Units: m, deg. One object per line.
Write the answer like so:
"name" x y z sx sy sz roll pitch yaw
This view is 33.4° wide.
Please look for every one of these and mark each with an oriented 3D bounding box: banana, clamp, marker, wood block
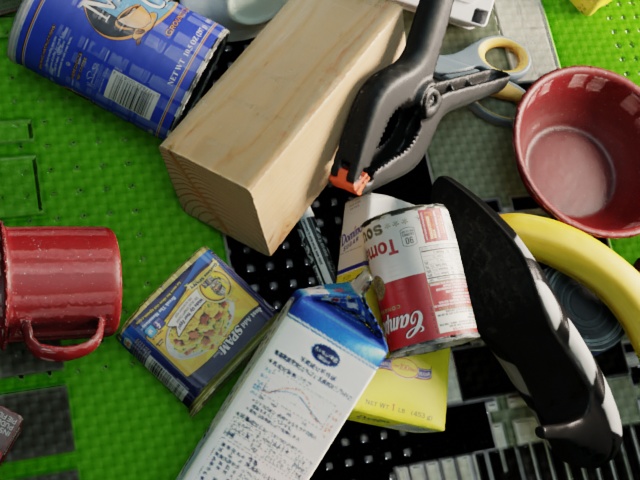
"banana" 0.218 0.033 0.870 0.198 0.037 0.069 42 67 2
"clamp" 0.084 -0.115 0.869 0.036 0.164 0.210 23 75 38
"marker" -0.006 0.001 0.868 0.020 0.020 0.121 -18 77 -20
"wood block" -0.022 -0.103 0.847 0.090 0.091 0.206 27 65 23

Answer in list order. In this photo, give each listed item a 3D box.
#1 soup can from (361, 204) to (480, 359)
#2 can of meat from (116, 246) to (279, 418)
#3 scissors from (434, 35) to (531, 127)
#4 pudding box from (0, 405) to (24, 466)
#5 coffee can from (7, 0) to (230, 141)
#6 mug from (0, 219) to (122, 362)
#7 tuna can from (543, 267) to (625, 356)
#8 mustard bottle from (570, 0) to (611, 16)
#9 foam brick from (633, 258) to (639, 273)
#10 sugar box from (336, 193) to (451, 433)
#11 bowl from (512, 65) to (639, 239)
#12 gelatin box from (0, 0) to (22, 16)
"soup can" 0.073 0.031 0.790 0.068 0.069 0.102 -9 79 -18
"can of meat" -0.090 0.067 0.802 0.084 0.057 0.102 43 66 4
"scissors" 0.109 -0.171 0.960 0.201 0.016 0.096 29 65 -5
"pudding box" -0.276 0.140 0.735 0.113 0.039 0.090 28 67 -5
"coffee can" -0.156 -0.152 0.833 0.140 0.103 0.102 28 67 -5
"mug" -0.186 0.039 0.761 0.081 0.093 0.117 -1 41 -21
"tuna can" 0.218 0.057 0.902 0.086 0.034 0.086 5 70 -14
"mustard bottle" 0.220 -0.308 0.993 0.058 0.096 0.191 -36 83 -23
"foam brick" 0.306 0.049 0.919 0.078 0.053 0.051 34 66 -4
"sugar box" 0.058 0.058 0.842 0.093 0.048 0.176 17 70 -28
"bowl" 0.233 -0.070 0.937 0.162 0.055 0.162 5 71 -14
"gelatin box" -0.286 -0.213 0.857 0.089 0.030 0.073 -22 79 -21
